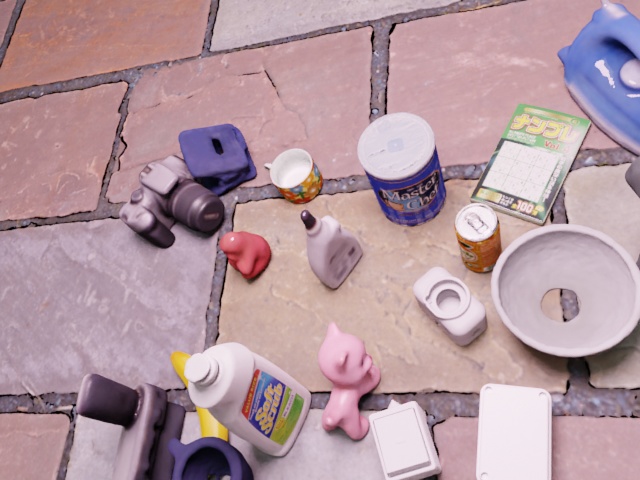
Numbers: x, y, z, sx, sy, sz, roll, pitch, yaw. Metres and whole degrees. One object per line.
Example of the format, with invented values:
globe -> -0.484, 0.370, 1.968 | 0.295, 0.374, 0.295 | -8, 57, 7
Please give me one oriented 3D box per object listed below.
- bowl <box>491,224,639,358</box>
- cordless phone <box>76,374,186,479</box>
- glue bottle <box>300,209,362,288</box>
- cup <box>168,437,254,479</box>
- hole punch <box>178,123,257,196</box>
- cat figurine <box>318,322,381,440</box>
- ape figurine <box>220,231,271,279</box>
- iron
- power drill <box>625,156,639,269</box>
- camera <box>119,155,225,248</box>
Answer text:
bowl -> 0.297, 0.069, 0.699 | 0.167, 0.075, 0.167 | -8, 63, 15
cordless phone -> -0.263, 0.251, 0.735 | 0.094, 0.185, 0.147 | -6, 63, 16
glue bottle -> 0.007, 0.003, 0.772 | 0.037, 0.173, 0.078 | 33, 79, 29
cup -> -0.134, 0.294, 0.723 | 0.117, 0.095, 0.092 | 28, 76, 28
hole punch -> -0.170, -0.145, 0.953 | 0.101, 0.091, 0.108 | -28, 59, 4
cat figurine -> 0.028, 0.174, 0.713 | 0.067, 0.118, 0.128 | 5, 67, 21
ape figurine -> -0.119, 0.015, 0.857 | 0.076, 0.092, 0.077 | -19, 60, 9
iron -> 0.427, -0.214, 0.754 | 0.118, 0.142, 0.258 | -27, 59, 5
power drill -> 0.406, 0.020, 0.608 | 0.075, 0.209, 0.229 | -26, 59, 5
camera -> -0.235, -0.057, 0.926 | 0.136, 0.101, 0.143 | 29, 77, 28
